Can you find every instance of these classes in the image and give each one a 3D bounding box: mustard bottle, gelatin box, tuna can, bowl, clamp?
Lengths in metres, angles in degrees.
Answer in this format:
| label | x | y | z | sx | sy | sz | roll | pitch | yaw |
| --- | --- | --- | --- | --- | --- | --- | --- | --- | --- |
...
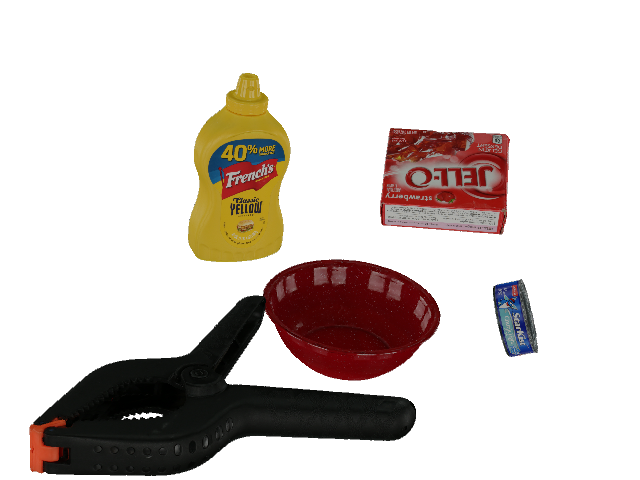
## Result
| label | x | y | z | sx | sy | sz | roll | pitch | yaw |
| --- | --- | --- | --- | --- | --- | --- | --- | --- | --- |
| mustard bottle | -0.079 | -0.074 | 1.065 | 0.096 | 0.192 | 0.058 | -4 | 29 | -21 |
| gelatin box | 0.090 | -0.044 | 0.770 | 0.089 | 0.073 | 0.030 | 4 | -37 | 7 |
| tuna can | 0.223 | 0.089 | 1.221 | 0.034 | 0.086 | 0.086 | -13 | -3 | 15 |
| bowl | 0.026 | 0.079 | 0.975 | 0.162 | 0.055 | 0.162 | 5 | 28 | -3 |
| clamp | -0.072 | 0.087 | 0.624 | 0.209 | 0.036 | 0.165 | -9 | 27 | -30 |
